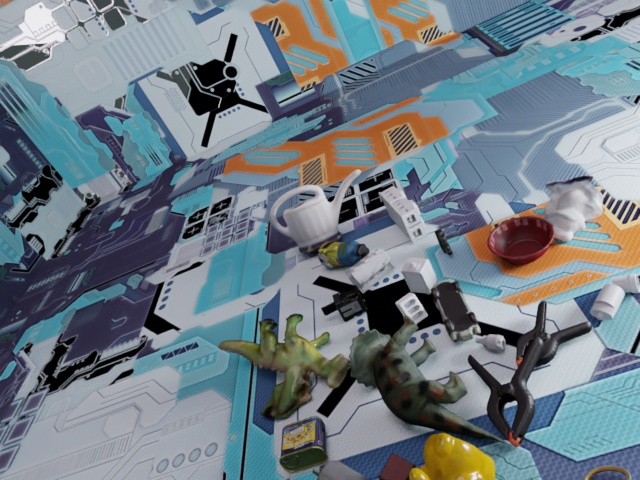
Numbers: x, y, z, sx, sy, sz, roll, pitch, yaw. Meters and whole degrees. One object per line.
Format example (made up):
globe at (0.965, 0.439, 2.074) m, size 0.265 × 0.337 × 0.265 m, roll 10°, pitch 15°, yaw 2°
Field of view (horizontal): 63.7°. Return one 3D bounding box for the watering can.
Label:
watering can at (0.005, -0.086, 1.707) m, size 0.346 × 0.222 × 0.105 m, roll -21°, pitch 13°, yaw 12°

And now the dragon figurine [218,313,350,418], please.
dragon figurine at (-0.104, 0.328, 1.306) m, size 0.408 × 0.120 × 0.249 m, roll -17°, pitch 41°, yaw 21°

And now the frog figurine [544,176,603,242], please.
frog figurine at (0.644, -0.071, 1.312) m, size 0.137 × 0.121 × 0.161 m, roll -1°, pitch 76°, yaw 27°
